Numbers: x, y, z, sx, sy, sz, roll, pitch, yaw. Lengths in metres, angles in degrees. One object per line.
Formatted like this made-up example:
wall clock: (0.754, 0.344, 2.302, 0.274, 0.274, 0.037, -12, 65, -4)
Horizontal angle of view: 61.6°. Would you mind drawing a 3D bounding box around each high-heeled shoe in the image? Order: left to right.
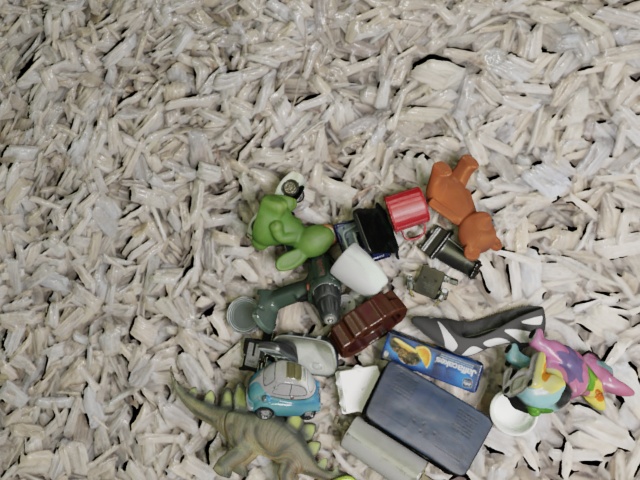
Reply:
high-heeled shoe: (0.322, 0.162, 1.084, 0.249, 0.086, 0.145, 21, 105, 2)

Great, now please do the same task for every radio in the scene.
radio: (0.205, 0.350, 1.056, 0.230, 0.073, 0.131, 29, 70, 11)

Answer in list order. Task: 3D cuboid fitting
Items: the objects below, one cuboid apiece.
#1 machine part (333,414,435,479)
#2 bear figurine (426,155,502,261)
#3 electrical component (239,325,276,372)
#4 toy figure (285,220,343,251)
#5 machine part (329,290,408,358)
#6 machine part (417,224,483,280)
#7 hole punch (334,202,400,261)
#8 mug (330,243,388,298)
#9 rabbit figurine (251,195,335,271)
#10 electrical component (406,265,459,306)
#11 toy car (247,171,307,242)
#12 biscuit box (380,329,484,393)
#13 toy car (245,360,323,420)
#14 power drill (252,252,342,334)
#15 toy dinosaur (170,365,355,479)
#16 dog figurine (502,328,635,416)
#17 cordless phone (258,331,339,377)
machine part: (0.129, 0.434, 1.091, 0.243, 0.079, 0.079, 27, 86, 20)
bear figurine: (0.308, -0.064, 1.124, 0.120, 0.131, 0.196, -15, 55, -26)
electrical component: (-0.132, 0.244, 1.217, 0.075, 0.047, 0.119, 10, 82, 35)
toy figure: (-0.002, -0.002, 1.244, 0.155, 0.058, 0.064, -16, 114, 11)
machine part: (0.099, 0.172, 1.111, 0.179, 0.179, 0.056, -36, 68, 5)
machine part: (0.287, 0.029, 1.162, 0.139, 0.039, 0.084, 40, 85, 22)
hole punch: (0.103, -0.005, 1.194, 0.092, 0.116, 0.142, -38, 65, 41)
mug: (0.083, 0.075, 1.111, 0.107, 0.109, 0.081, 41, 67, 12)
rabbit figurine: (-0.059, -0.008, 1.169, 0.170, 0.121, 0.159, 22, 91, 8)
electrical component: (0.236, 0.097, 1.156, 0.102, 0.045, 0.078, 27, 87, 20)
toy car: (-0.103, -0.074, 1.278, 0.056, 0.073, 0.201, 38, 90, 17)
biscuit box: (0.231, 0.248, 1.110, 0.203, 0.059, 0.062, 17, 90, 19)
toy car: (-0.068, 0.300, 1.098, 0.162, 0.102, 0.109, 9, 35, -6)
power drill: (-0.046, 0.127, 1.164, 0.207, 0.086, 0.232, -32, 28, 24)
toy dinosaur: (-0.144, 0.416, 1.165, 0.472, 0.105, 0.198, 18, 75, 10)
dog figurine: (0.458, 0.266, 0.984, 0.219, 0.108, 0.191, 28, 43, -2)
cordless phone: (-0.043, 0.233, 1.131, 0.147, 0.184, 0.088, 5, 75, 18)
